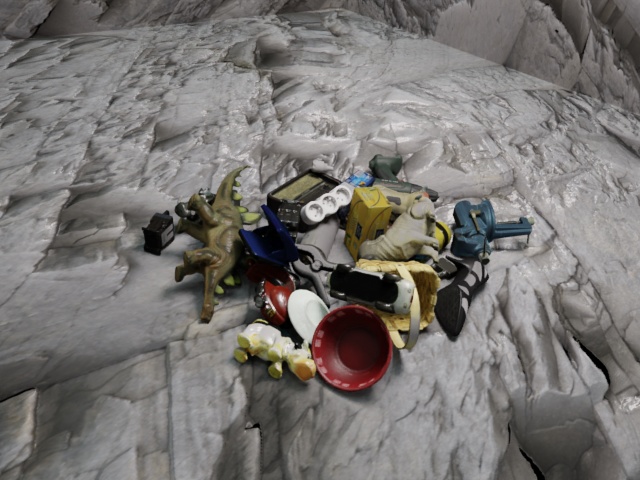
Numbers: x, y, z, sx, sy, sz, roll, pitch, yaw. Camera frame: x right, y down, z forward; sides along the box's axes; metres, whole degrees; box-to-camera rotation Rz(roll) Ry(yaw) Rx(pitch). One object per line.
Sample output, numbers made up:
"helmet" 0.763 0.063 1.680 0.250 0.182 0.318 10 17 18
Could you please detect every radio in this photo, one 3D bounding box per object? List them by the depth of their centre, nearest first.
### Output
"radio" -0.037 -0.115 1.504 0.131 0.073 0.229 25 38 22

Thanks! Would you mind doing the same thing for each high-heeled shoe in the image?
"high-heeled shoe" 0.347 0.138 1.259 0.145 0.086 0.249 29 48 -23

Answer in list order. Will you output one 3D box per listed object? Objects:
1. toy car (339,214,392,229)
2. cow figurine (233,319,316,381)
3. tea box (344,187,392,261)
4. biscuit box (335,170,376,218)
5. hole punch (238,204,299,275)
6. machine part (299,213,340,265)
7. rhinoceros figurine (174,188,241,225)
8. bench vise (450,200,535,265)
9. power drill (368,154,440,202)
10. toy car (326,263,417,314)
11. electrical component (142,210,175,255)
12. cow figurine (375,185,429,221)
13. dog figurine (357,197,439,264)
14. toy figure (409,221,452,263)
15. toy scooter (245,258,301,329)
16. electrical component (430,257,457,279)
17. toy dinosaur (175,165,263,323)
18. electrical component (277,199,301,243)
"toy car" 0.140 -0.043 1.461 0.202 0.053 0.089 25 41 21
"cow figurine" -0.075 0.213 1.047 0.167 0.068 0.098 20 31 15
"tea box" 0.117 -0.038 1.346 0.068 0.169 0.098 -4 35 -20
"biscuit box" 0.087 -0.132 1.486 0.059 0.062 0.203 31 32 11
"hole punch" -0.100 -0.005 1.177 0.115 0.092 0.142 28 15 -44
"machine part" -0.003 -0.004 1.353 0.079 0.079 0.243 14 36 8
"rhinoceros figurine" -0.282 -0.082 1.378 0.073 0.112 0.190 36 36 30
"bench vise" 0.467 -0.027 1.446 0.241 0.128 0.224 -4 34 -3
"power drill" 0.237 -0.181 1.662 0.232 0.085 0.207 1 43 -6
"toy car" 0.094 0.094 1.051 0.202 0.073 0.056 10 -6 42
"electrical component" -0.384 -0.026 1.310 0.048 0.074 0.119 15 33 11
"cow figurine" 0.226 -0.100 1.494 0.195 0.127 0.085 20 40 21
"dog figurine" 0.181 -0.016 1.278 0.191 0.121 0.172 -4 53 10
"toy figure" 0.272 0.006 1.396 0.089 0.082 0.180 39 39 19
"toy scooter" -0.106 0.104 1.154 0.135 0.075 0.184 36 24 -20
"electrical component" 0.316 0.070 1.363 0.094 0.021 0.063 -21 44 -33
"toy dinosaur" -0.228 -0.021 1.253 0.198 0.105 0.471 19 51 -29
"electrical component" -0.083 -0.022 1.330 0.058 0.114 0.134 6 33 0
